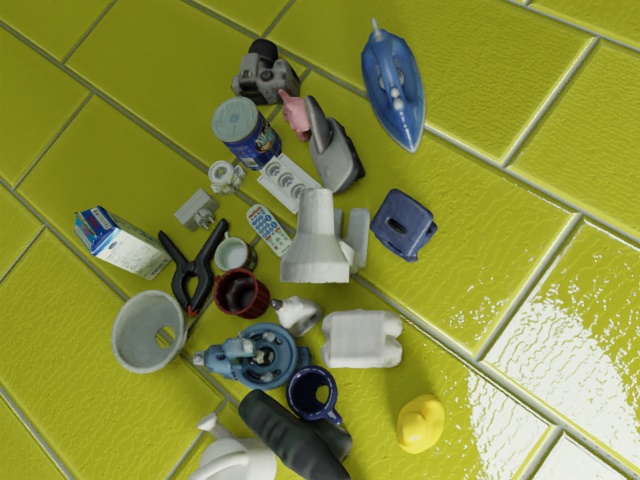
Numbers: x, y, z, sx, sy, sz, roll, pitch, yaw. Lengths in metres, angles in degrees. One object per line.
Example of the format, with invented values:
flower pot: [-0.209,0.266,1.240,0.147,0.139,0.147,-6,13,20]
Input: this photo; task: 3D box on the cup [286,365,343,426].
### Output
cup: [0.006,0.281,1.010,0.117,0.095,0.092,41,87,26]

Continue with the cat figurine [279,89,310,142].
cat figurine: [-0.046,-0.271,1.210,0.067,0.118,0.127,-38,64,3]

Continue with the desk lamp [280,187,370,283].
desk lamp: [0.010,0.004,1.041,0.117,0.214,0.203,0,71,18]

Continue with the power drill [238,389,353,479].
power drill: [-0.020,0.330,0.938,0.229,0.209,0.076,29,82,25]

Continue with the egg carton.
egg carton: [0.075,0.179,1.037,0.150,0.069,0.107,-5,70,17]

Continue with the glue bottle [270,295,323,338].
glue bottle: [-0.052,0.131,1.038,0.078,0.173,0.037,-41,64,1]

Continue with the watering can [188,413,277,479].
watering can: [-0.160,0.383,0.973,0.172,0.194,0.101,38,86,26]

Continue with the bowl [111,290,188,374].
bowl: [-0.334,0.190,1.166,0.167,0.075,0.167,-6,70,16]

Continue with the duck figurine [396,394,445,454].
duck figurine: [0.162,0.305,0.954,0.077,0.086,0.104,31,83,25]

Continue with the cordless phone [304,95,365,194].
cordless phone: [0.013,-0.188,1.123,0.094,0.185,0.147,-29,65,7]

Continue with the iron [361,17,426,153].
iron: [0.147,-0.314,1.148,0.118,0.142,0.258,-18,67,12]

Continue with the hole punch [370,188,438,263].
hole punch: [0.154,-0.026,1.071,0.108,0.091,0.101,39,86,26]

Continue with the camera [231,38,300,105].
camera: [-0.123,-0.386,1.285,0.143,0.101,0.137,1,72,19]

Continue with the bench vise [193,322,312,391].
bench vise: [-0.138,0.215,1.011,0.207,0.220,0.121,-22,66,10]
